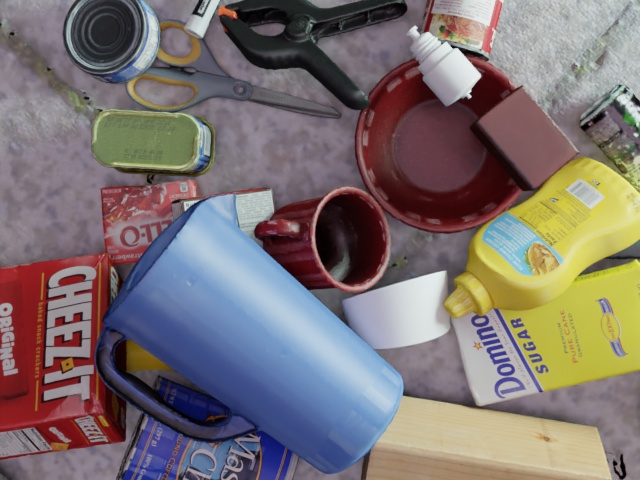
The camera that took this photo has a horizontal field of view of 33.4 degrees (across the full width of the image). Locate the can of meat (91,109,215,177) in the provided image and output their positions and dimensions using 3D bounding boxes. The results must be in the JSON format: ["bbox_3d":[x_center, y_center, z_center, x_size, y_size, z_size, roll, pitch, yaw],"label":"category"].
[{"bbox_3d":[-0.151,-0.089,0.970,0.102,0.084,0.057,3,92,2],"label":"can of meat"}]

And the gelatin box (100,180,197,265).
[{"bbox_3d":[-0.157,-0.016,0.999,0.089,0.030,0.073,-4,91,3],"label":"gelatin box"}]

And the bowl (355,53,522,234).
[{"bbox_3d":[0.112,-0.087,0.974,0.162,0.055,0.162,0,92,2],"label":"bowl"}]

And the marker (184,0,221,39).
[{"bbox_3d":[-0.090,-0.243,0.986,0.020,0.020,0.121,26,84,1],"label":"marker"}]

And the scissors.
[{"bbox_3d":[-0.082,-0.160,0.999,0.202,0.016,0.096,-1,92,2],"label":"scissors"}]

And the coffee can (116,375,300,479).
[{"bbox_3d":[-0.099,0.194,0.960,0.140,0.103,0.103,22,93,-7],"label":"coffee can"}]

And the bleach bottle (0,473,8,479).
[{"bbox_3d":[-0.339,0.255,1.002,0.251,0.068,0.102,41,95,-2],"label":"bleach bottle"}]

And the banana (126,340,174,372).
[{"bbox_3d":[-0.157,0.116,1.004,0.198,0.037,0.069,-9,114,4],"label":"banana"}]

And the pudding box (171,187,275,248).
[{"bbox_3d":[-0.083,0.012,0.979,0.089,0.039,0.113,-8,91,-21],"label":"pudding box"}]

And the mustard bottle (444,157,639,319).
[{"bbox_3d":[0.190,0.008,0.942,0.191,0.058,0.096,-34,49,-10],"label":"mustard bottle"}]

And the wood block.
[{"bbox_3d":[0.143,0.210,0.956,0.206,0.090,0.090,9,112,2],"label":"wood block"}]

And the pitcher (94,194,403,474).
[{"bbox_3d":[-0.058,0.094,0.894,0.242,0.144,0.149,40,130,-10],"label":"pitcher"}]

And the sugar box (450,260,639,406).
[{"bbox_3d":[0.214,0.086,0.965,0.176,0.048,0.093,-16,92,13],"label":"sugar box"}]

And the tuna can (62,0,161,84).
[{"bbox_3d":[-0.193,-0.189,0.983,0.086,0.033,0.086,-1,85,14],"label":"tuna can"}]

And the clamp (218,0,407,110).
[{"bbox_3d":[-0.014,-0.176,0.964,0.171,0.039,0.120,6,60,15],"label":"clamp"}]

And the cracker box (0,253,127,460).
[{"bbox_3d":[-0.285,0.108,0.952,0.214,0.072,0.164,-9,57,4],"label":"cracker box"}]

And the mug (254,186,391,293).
[{"bbox_3d":[-0.006,0.001,0.947,0.117,0.082,0.093,10,78,-38],"label":"mug"}]

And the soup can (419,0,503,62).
[{"bbox_3d":[0.132,-0.219,0.963,0.068,0.068,0.102,14,92,1],"label":"soup can"}]

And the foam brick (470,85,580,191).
[{"bbox_3d":[0.174,-0.087,0.917,0.051,0.053,0.078,-41,91,2],"label":"foam brick"}]

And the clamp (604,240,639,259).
[{"bbox_3d":[0.335,0.010,0.979,0.164,0.036,0.210,45,97,-1],"label":"clamp"}]
